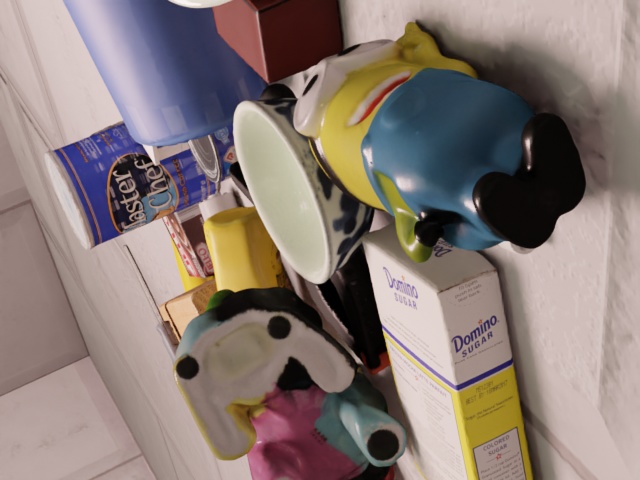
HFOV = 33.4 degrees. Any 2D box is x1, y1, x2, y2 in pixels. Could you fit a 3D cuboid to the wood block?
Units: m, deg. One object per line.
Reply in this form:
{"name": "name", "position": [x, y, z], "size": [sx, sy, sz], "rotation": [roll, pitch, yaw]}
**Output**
{"name": "wood block", "position": [-0.087, 0.081, 1.042], "size": [0.091, 0.090, 0.206], "rotation": [65, 162, -2]}

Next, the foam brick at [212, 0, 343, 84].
{"name": "foam brick", "position": [-0.028, -0.139, 0.642], "size": [0.078, 0.053, 0.051], "rotation": [50, 157, 44]}

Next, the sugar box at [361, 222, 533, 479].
{"name": "sugar box", "position": [0.079, 0.081, 0.636], "size": [0.093, 0.048, 0.176], "rotation": [39, 145, 57]}

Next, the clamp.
{"name": "clamp", "position": [-0.005, 0.001, 0.783], "size": [0.210, 0.036, 0.165], "rotation": [63, 162, 1]}

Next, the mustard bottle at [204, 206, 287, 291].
{"name": "mustard bottle", "position": [-0.050, 0.069, 0.893], "size": [0.096, 0.058, 0.191], "rotation": [-55, -44, -79]}

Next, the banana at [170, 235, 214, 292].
{"name": "banana", "position": [-0.147, 0.048, 1.258], "size": [0.070, 0.037, 0.198], "rotation": [48, 156, 41]}

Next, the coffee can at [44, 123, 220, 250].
{"name": "coffee can", "position": [-0.184, -0.064, 1.045], "size": [0.103, 0.140, 0.103], "rotation": [55, 160, 31]}

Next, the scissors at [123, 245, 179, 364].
{"name": "scissors", "position": [-0.154, 0.105, 1.091], "size": [0.202, 0.016, 0.096], "rotation": [60, 162, 15]}

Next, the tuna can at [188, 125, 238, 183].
{"name": "tuna can", "position": [-0.091, -0.093, 0.914], "size": [0.086, 0.033, 0.086], "rotation": [55, 160, 31]}

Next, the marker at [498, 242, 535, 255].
{"name": "marker", "position": [0.074, -0.014, 0.564], "size": [0.121, 0.020, 0.020], "rotation": [28, 139, 63]}

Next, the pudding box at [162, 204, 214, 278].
{"name": "pudding box", "position": [-0.142, -0.015, 1.157], "size": [0.113, 0.039, 0.090], "rotation": [67, 163, -6]}

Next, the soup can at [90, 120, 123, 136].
{"name": "soup can", "position": [-0.213, -0.085, 1.224], "size": [0.069, 0.068, 0.102], "rotation": [17, 130, 67]}

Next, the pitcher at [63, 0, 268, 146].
{"name": "pitcher", "position": [-0.128, -0.196, 0.748], "size": [0.145, 0.149, 0.243], "rotation": [-8, 115, 29]}

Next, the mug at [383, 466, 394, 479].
{"name": "mug", "position": [-0.002, 0.197, 0.919], "size": [0.081, 0.117, 0.093], "rotation": [138, 140, -77]}
